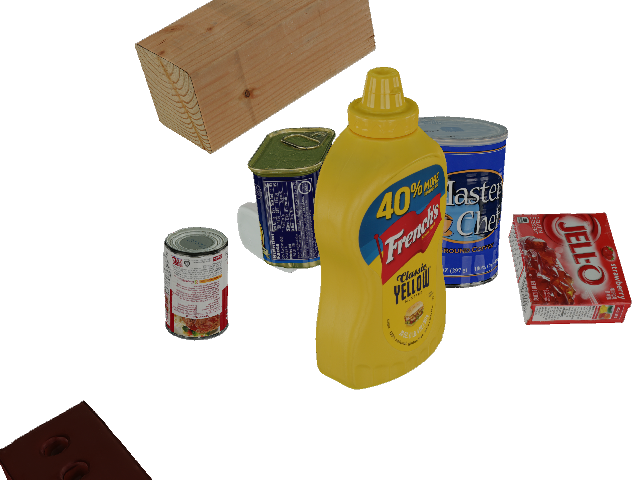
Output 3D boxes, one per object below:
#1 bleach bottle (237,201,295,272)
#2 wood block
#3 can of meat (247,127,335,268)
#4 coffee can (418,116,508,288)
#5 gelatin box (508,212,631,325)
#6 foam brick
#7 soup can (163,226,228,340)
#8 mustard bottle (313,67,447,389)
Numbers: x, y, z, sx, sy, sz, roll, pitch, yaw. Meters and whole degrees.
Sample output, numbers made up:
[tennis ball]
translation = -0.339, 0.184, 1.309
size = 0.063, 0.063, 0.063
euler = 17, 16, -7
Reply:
[bleach bottle]
translation = 0.025, -0.052, 1.302
size = 0.250, 0.068, 0.103
euler = -30, 44, -33
[wood block]
translation = -0.056, -0.182, 1.005
size = 0.205, 0.091, 0.090
euler = -35, 46, -24
[can of meat]
translation = -0.018, -0.035, 0.848
size = 0.057, 0.084, 0.102
euler = -1, 23, 11
[coffee can]
translation = 0.120, -0.038, 1.003
size = 0.103, 0.140, 0.103
euler = 1, 18, 0
[gelatin box]
translation = 0.184, 0.019, 0.794
size = 0.073, 0.089, 0.030
euler = -1, -40, -2
[foam brick]
translation = -0.114, 0.129, 0.523
size = 0.052, 0.051, 0.078
euler = -29, 42, -25
[soup can]
translation = -0.132, 0.045, 1.131
size = 0.068, 0.102, 0.068
euler = 2, 24, -1
[mustard bottle]
translation = 0.038, -0.011, 0.645
size = 0.096, 0.192, 0.058
euler = -25, 35, -37
